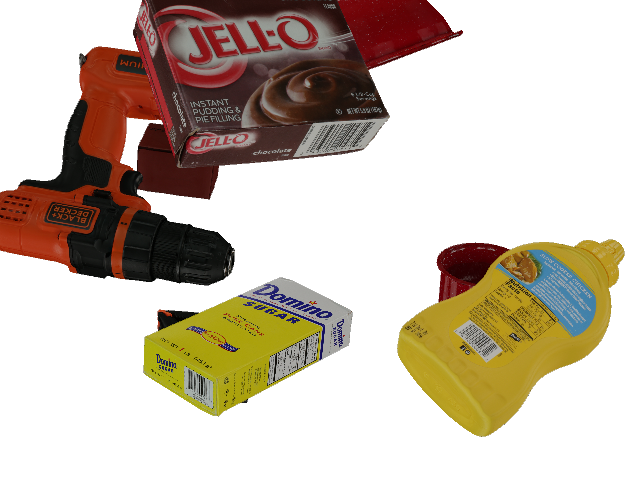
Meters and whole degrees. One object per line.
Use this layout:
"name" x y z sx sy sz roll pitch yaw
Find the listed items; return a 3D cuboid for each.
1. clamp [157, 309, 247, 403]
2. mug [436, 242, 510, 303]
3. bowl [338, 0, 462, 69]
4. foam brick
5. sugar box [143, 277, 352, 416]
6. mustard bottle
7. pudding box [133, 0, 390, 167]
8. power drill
"clamp" -0.119 0.128 1.262 0.210 0.036 0.164 14 23 25
"mug" 0.160 0.053 1.100 0.093 0.081 0.117 -3 28 -10
"bowl" 0.023 -0.154 0.813 0.162 0.055 0.162 -20 7 2
"foam brick" -0.142 -0.081 1.079 0.078 0.051 0.053 8 34 1
"sugar box" -0.062 0.089 0.956 0.093 0.048 0.175 25 34 34
"mustard bottle" 0.155 0.054 0.786 0.191 0.096 0.058 -34 -30 -23
"pudding box" -0.032 -0.087 0.557 0.113 0.090 0.039 -6 -28 -29
"power drill" -0.139 -0.056 0.806 0.184 0.187 0.057 11 -34 4
